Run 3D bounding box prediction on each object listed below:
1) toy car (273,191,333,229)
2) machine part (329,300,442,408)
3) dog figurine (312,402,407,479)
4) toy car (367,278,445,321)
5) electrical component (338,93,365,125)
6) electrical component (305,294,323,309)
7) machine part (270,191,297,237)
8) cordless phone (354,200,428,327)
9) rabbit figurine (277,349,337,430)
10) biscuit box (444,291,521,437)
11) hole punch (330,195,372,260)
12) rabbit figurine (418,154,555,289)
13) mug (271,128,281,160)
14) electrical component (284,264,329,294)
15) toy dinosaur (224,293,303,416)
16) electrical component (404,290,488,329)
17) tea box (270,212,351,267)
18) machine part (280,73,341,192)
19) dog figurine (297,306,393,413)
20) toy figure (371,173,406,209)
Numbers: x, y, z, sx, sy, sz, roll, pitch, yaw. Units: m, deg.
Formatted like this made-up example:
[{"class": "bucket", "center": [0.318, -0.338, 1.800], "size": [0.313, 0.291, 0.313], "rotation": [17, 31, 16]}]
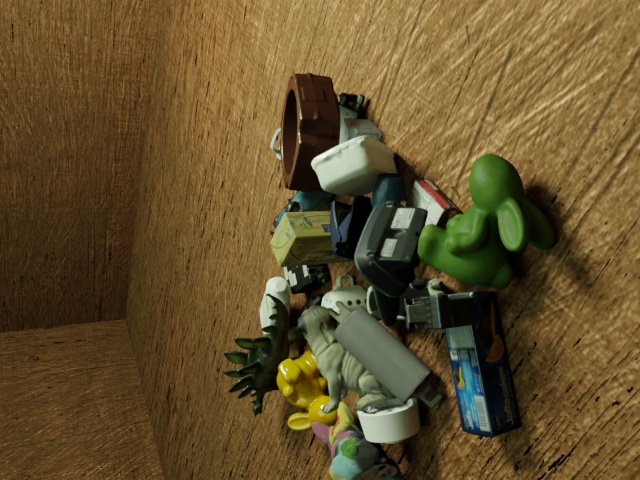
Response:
[{"class": "toy car", "center": [-0.023, -0.059, 1.172], "size": [0.103, 0.162, 0.109], "rotation": [40, 137, -7]}, {"class": "machine part", "center": [0.108, 0.198, 0.935], "size": [0.243, 0.079, 0.079], "rotation": [42, 132, 18]}, {"class": "dog figurine", "center": [0.054, 0.398, 1.036], "size": [0.219, 0.108, 0.191], "rotation": [43, 168, 51]}, {"class": "toy car", "center": [0.149, 0.106, 0.942], "size": [0.202, 0.056, 0.073], "rotation": [-12, 76, 59]}, {"class": "electrical component", "center": [0.054, -0.253, 1.096], "size": [0.078, 0.045, 0.102], "rotation": [24, 119, 27]}, {"class": "electrical component", "center": [-0.010, 0.168, 1.253], "size": [0.094, 0.021, 0.063], "rotation": [-59, 44, 43]}, {"class": "machine part", "center": [-0.066, -0.055, 1.280], "size": [0.084, 0.039, 0.139], "rotation": [29, 87, 49]}, {"class": "cordless phone", "center": [0.123, 0.044, 0.859], "size": [0.089, 0.146, 0.184], "rotation": [8, 141, 22]}, {"class": "rabbit figurine", "center": [-0.021, 0.356, 1.202], "size": [0.173, 0.122, 0.162], "rotation": [39, 120, 29]}, {"class": "biscuit box", "center": [0.234, 0.179, 0.789], "size": [0.059, 0.063, 0.202], "rotation": [-23, 72, 58]}, {"class": "hole punch", "center": [0.077, -0.017, 0.988], "size": [0.092, 0.142, 0.115], "rotation": [5, 83, 59]}, {"class": "rabbit figurine", "center": [0.226, -0.026, 0.730], "size": [0.159, 0.121, 0.170], "rotation": [38, 127, 45]}, {"class": "mug", "center": [-0.056, -0.230, 1.230], "size": [0.107, 0.109, 0.081], "rotation": [-68, 28, 15]}, {"class": "electrical component", "center": [-0.037, 0.063, 1.258], "size": [0.134, 0.058, 0.115], "rotation": [-33, 62, 57]}, {"class": "toy dinosaur", "center": [-0.122, 0.282, 1.284], "size": [0.105, 0.198, 0.470], "rotation": [54, 138, 39]}, {"class": "electrical component", "center": [0.181, 0.097, 0.743], "size": [0.119, 0.075, 0.047], "rotation": [-14, 79, 55]}, {"class": "tea box", "center": [-0.002, -0.003, 1.080], "size": [0.098, 0.169, 0.068], "rotation": [-59, 43, 42]}, {"class": "machine part", "center": [-0.023, -0.213, 1.082], "size": [0.201, 0.087, 0.201], "rotation": [111, 155, -51]}, {"class": "dog figurine", "center": [0.057, 0.208, 1.008], "size": [0.121, 0.172, 0.190], "rotation": [-17, -87, -83]}, {"class": "toy figure", "center": [0.114, -0.034, 0.914], "size": [0.064, 0.058, 0.154], "rotation": [-132, 45, -63]}]
